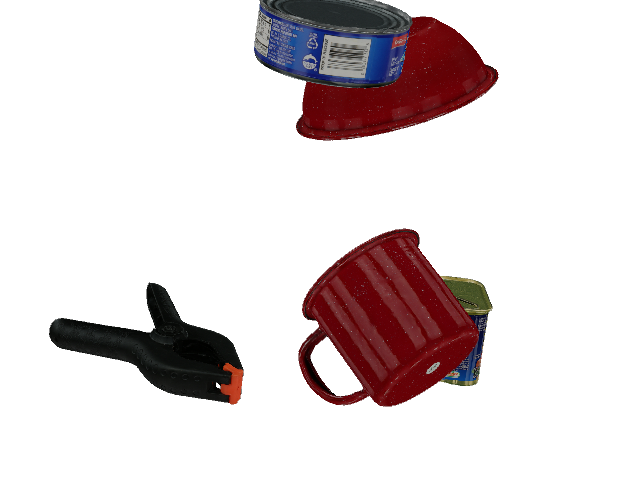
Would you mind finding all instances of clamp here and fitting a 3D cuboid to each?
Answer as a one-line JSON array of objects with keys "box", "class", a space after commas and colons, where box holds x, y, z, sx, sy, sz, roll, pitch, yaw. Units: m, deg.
[{"box": [-0.124, 0.083, 0.885, 0.172, 0.039, 0.120, 21, 35, 24], "class": "clamp"}]

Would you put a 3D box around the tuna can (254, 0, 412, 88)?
[{"box": [0.006, -0.113, 0.595, 0.086, 0.034, 0.086, 8, 24, -4], "class": "tuna can"}]

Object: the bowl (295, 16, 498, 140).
[{"box": [0.051, -0.132, 0.822, 0.162, 0.055, 0.162, -15, 20, 6], "class": "bowl"}]

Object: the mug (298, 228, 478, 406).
[{"box": [0.039, 0.060, 0.691, 0.117, 0.081, 0.093, -38, -23, 6], "class": "mug"}]

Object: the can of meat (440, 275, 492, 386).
[{"box": [0.139, 0.093, 1.102, 0.057, 0.084, 0.102, 6, 16, 0], "class": "can of meat"}]
